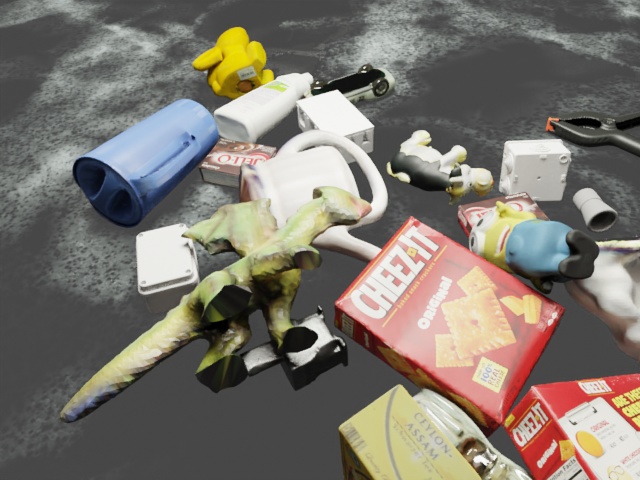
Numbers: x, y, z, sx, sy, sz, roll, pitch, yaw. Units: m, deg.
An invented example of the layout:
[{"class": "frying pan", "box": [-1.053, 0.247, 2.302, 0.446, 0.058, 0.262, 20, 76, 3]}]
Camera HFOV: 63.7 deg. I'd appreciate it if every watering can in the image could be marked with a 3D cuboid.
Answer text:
[{"class": "watering can", "box": [0.002, -0.039, 0.766, 0.225, 0.101, 0.355, -15, 54, -10]}]

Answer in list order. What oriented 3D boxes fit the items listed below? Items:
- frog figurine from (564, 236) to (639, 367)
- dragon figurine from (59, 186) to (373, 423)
[{"class": "frog figurine", "box": [0.361, 0.078, 0.616, 0.122, 0.160, 0.137, -5, -1, 24]}, {"class": "dragon figurine", "box": [-0.118, 0.042, 0.634, 0.411, 0.119, 0.247, -23, 34, -3]}]
